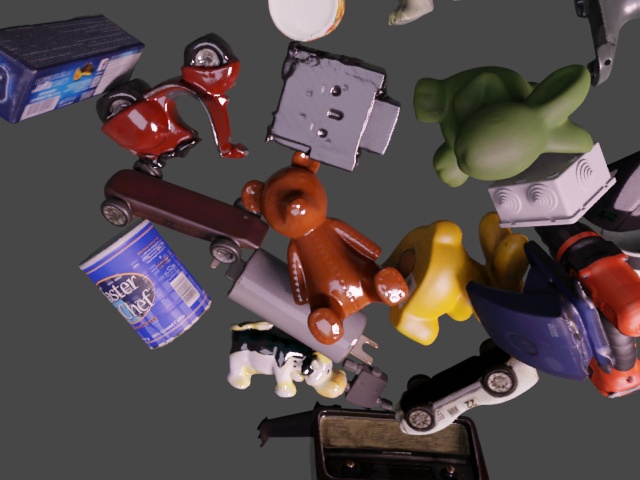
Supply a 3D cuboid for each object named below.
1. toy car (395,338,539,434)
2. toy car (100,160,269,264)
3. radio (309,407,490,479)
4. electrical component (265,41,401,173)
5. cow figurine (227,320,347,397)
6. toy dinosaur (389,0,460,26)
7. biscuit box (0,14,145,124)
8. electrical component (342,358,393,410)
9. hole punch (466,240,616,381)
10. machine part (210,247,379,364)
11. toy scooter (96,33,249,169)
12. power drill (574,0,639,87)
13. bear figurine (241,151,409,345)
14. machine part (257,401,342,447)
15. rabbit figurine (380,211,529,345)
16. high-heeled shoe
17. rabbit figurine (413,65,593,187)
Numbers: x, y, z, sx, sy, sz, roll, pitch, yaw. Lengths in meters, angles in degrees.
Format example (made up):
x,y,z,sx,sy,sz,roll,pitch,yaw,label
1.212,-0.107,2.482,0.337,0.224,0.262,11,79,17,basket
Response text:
x,y,z,sx,sy,sz,roll,pitch,yaw,label
0.185,0.193,0.703,0.202,0.073,0.056,-34,104,22,toy car
-0.164,-0.032,0.656,0.202,0.089,0.053,20,137,-1,toy car
0.101,0.302,0.719,0.230,0.131,0.073,3,119,-1,radio
0.017,-0.142,0.586,0.134,0.058,0.114,17,116,-1,electrical component
-0.043,0.158,0.734,0.167,0.068,0.098,7,110,9,cow figurine
0.136,-0.313,0.435,0.405,0.131,0.192,-29,111,-6,toy dinosaur
-0.259,-0.178,0.542,0.063,0.203,0.059,35,117,-5,biscuit box
0.067,0.205,0.760,0.094,0.021,0.063,27,116,-2,electrical component
0.220,0.080,0.541,0.092,0.116,0.142,-31,123,2,hole punch
-0.029,0.083,0.691,0.243,0.079,0.079,32,116,-4,machine part
-0.157,-0.136,0.617,0.184,0.075,0.135,-24,110,15,toy scooter
0.341,-0.201,0.464,0.207,0.086,0.232,-14,91,27,power drill
-0.002,-0.002,0.608,0.120,0.132,0.195,-29,99,-2,bear figurine
-0.026,0.280,0.804,0.139,0.039,0.084,-12,120,14,machine part
0.175,0.045,0.633,0.173,0.122,0.162,25,108,-17,rabbit figurine
0.370,-0.116,0.548,0.145,0.086,0.248,28,100,31,high-heeled shoe
0.175,-0.100,0.517,0.159,0.170,0.121,-8,114,14,rabbit figurine
